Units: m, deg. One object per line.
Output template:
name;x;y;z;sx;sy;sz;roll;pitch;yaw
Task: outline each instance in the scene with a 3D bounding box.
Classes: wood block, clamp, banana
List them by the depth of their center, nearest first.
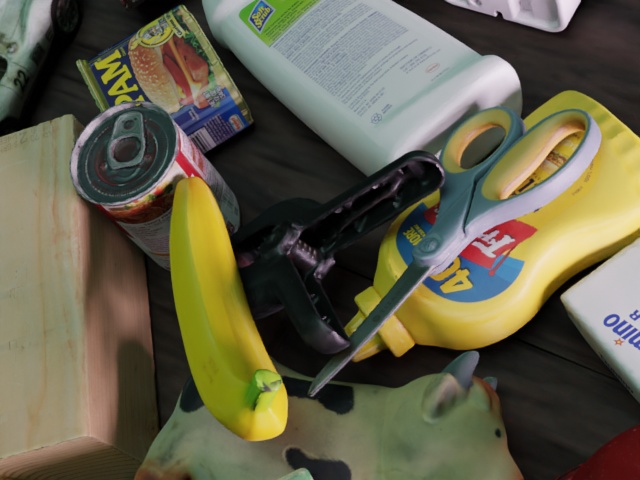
banana;-0.046;0.040;0.534;0.037;0.070;0.198;4;28;-22
clamp;-0.004;0.001;0.587;0.120;0.039;0.172;-49;25;-17
wood block;-0.161;0.042;0.640;0.090;0.090;0.206;-17;61;12

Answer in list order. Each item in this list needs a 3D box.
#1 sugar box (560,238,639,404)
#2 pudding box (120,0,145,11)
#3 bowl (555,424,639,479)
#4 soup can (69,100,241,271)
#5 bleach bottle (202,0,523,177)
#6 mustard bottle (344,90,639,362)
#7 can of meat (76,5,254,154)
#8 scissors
sugar box;0.221;0.016;0.540;0.176;0.048;0.093;-37;58;4
pudding box;-0.126;-0.226;0.779;0.090;0.039;0.114;-34;46;0
bowl;0.176;0.118;0.440;0.162;0.161;0.055;24;116;28
soup can;-0.096;-0.029;0.644;0.069;0.102;0.068;-8;62;16
bleach bottle;0.007;-0.128;0.681;0.102;0.068;0.251;-39;55;-8
mustard bottle;0.091;0.004;0.585;0.191;0.058;0.096;-36;51;1
can of meat;-0.101;-0.097;0.708;0.084;0.057;0.102;-31;59;0
scissors;0.056;-0.006;0.558;0.201;0.016;0.096;-38;35;-2
